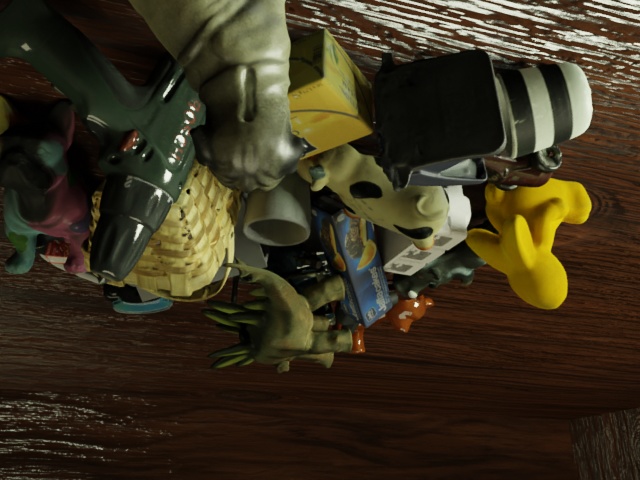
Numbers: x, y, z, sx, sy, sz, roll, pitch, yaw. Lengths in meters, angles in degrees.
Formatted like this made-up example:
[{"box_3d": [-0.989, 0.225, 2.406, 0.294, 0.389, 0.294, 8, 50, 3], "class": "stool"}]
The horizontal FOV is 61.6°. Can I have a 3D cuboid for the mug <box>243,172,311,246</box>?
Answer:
[{"box_3d": [-0.055, -0.051, 0.679, 0.081, 0.107, 0.109, 16, 155, -25], "class": "mug"}]

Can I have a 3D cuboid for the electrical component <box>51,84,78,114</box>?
[{"box_3d": [-0.232, -0.150, 0.575, 0.063, 0.021, 0.094, -16, 149, 31], "class": "electrical component"}]

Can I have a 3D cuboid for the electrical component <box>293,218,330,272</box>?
[{"box_3d": [-0.001, -0.004, 0.786, 0.078, 0.102, 0.045, 10, -168, -14], "class": "electrical component"}]

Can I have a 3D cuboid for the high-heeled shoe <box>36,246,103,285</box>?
[{"box_3d": [-0.385, 0.044, 0.933, 0.145, 0.086, 0.248, 2, 155, 17], "class": "high-heeled shoe"}]

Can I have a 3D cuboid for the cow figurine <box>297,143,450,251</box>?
[{"box_3d": [0.057, -0.063, 0.626, 0.195, 0.085, 0.127, 26, 172, 10], "class": "cow figurine"}]

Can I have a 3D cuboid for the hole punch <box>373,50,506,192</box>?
[{"box_3d": [0.113, -0.111, 0.530, 0.116, 0.142, 0.092, -6, 168, 9], "class": "hole punch"}]

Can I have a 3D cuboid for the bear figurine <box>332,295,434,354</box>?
[{"box_3d": [0.130, 0.165, 1.109, 0.196, 0.132, 0.120, -4, 159, 24], "class": "bear figurine"}]

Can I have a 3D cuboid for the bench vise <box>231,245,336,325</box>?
[{"box_3d": [-0.028, 0.072, 0.899, 0.224, 0.129, 0.240, -20, 134, -3], "class": "bench vise"}]

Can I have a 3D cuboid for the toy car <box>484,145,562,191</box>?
[{"box_3d": [0.183, -0.094, 0.630, 0.202, 0.053, 0.089, 8, 169, -18], "class": "toy car"}]

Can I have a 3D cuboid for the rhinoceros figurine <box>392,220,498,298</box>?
[{"box_3d": [0.204, 0.036, 0.842, 0.190, 0.073, 0.112, -30, 161, 30], "class": "rhinoceros figurine"}]

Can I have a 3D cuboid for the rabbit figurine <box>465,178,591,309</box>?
[{"box_3d": [0.280, 0.003, 0.708, 0.162, 0.173, 0.122, 14, 156, -35], "class": "rabbit figurine"}]

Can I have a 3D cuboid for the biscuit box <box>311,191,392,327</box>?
[{"box_3d": [0.048, 0.027, 0.767, 0.063, 0.059, 0.202, 27, 143, 51], "class": "biscuit box"}]

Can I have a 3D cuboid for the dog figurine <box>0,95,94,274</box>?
[{"box_3d": [-0.327, -0.074, 0.660, 0.108, 0.192, 0.219, 6, 120, -4], "class": "dog figurine"}]

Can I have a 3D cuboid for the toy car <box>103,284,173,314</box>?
[{"box_3d": [-0.283, 0.030, 0.849, 0.109, 0.161, 0.103, -5, -168, -13], "class": "toy car"}]

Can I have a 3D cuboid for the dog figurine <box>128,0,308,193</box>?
[{"box_3d": [-0.088, -0.142, 0.394, 0.172, 0.190, 0.121, 15, 151, -23], "class": "dog figurine"}]

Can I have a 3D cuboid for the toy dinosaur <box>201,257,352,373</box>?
[{"box_3d": [-0.058, 0.119, 0.738, 0.199, 0.105, 0.471, -8, 153, -12], "class": "toy dinosaur"}]

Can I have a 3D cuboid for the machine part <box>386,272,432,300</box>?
[{"box_3d": [0.122, 0.066, 0.980, 0.179, 0.056, 0.179, 0, 156, 0], "class": "machine part"}]

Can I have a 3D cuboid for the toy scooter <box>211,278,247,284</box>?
[{"box_3d": [-0.212, 0.046, 0.926, 0.184, 0.075, 0.135, -13, 152, 20], "class": "toy scooter"}]

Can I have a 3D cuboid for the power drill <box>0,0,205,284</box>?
[{"box_3d": [-0.201, -0.105, 0.460, 0.207, 0.232, 0.086, 35, 156, -22], "class": "power drill"}]

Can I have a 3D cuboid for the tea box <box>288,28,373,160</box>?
[{"box_3d": [-0.041, -0.132, 0.554, 0.170, 0.068, 0.098, -17, 149, 31], "class": "tea box"}]
